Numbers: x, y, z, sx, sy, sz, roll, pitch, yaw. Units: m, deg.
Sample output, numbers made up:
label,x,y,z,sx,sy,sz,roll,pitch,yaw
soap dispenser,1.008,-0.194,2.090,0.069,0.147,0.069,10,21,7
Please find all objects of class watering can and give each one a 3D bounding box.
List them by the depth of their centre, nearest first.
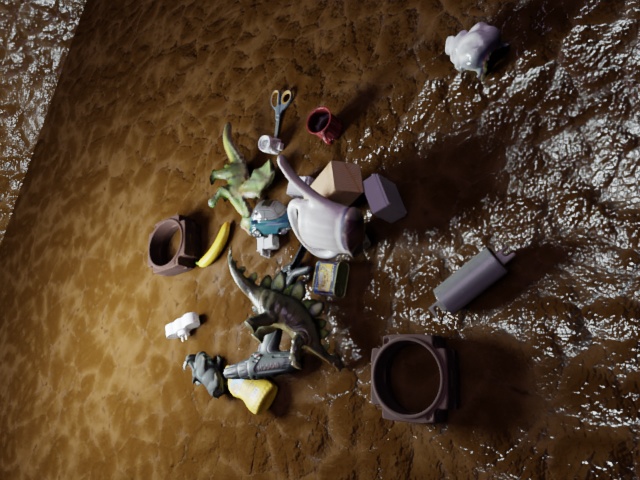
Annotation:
label,x,y,z,sx,sy,sz,roll,pitch,yaw
watering can,0.004,-0.069,1.367,0.225,0.339,0.106,12,48,28

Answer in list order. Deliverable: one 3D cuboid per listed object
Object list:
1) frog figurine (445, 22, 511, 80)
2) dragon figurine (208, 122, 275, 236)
label,x,y,z,sx,sy,sz,roll,pitch,yaw
frog figurine,0.405,-0.522,1.386,0.161,0.123,0.135,42,120,26
dragon figurine,-0.250,-0.220,1.751,0.242,0.121,0.413,-1,80,26
